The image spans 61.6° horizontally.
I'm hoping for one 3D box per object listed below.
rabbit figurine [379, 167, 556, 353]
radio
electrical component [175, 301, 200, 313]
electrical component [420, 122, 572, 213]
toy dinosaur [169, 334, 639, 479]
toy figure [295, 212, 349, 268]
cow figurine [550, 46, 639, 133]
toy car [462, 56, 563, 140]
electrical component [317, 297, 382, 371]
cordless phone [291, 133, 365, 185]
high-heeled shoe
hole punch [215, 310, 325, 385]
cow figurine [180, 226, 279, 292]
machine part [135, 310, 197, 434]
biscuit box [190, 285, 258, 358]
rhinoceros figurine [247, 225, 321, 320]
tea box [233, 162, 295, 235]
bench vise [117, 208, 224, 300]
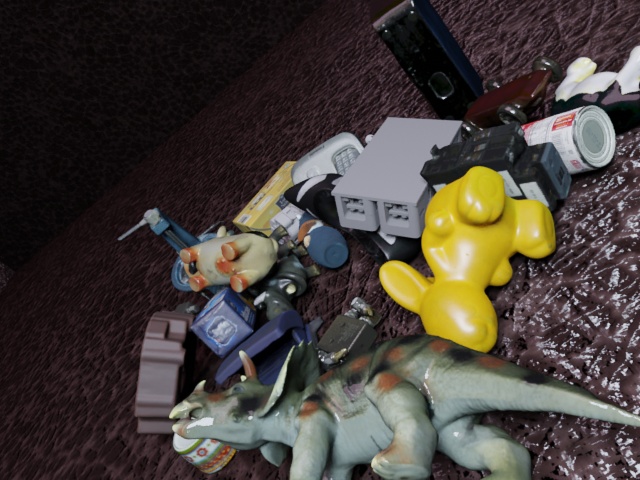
[{"bbox_3d":[0.137,0.033,0.544,0.162,0.121,0.173,-16,56,47],"label":"rabbit figurine"},{"bbox_3d":[0.171,-0.288,0.833,0.073,0.229,0.131,-30,32,30],"label":"radio"},{"bbox_3d":[-0.268,0.150,1.029,0.094,0.021,0.063,-16,37,42],"label":"electrical component"},{"bbox_3d":[0.197,-0.063,0.589,0.134,0.114,0.058,-4,49,46],"label":"electrical component"},{"bbox_3d":[0.057,0.147,0.481,0.405,0.131,0.192,-22,36,23],"label":"toy dinosaur"},{"bbox_3d":[-0.003,-0.004,0.840,0.058,0.064,0.155,-49,27,3],"label":"toy figure"},{"bbox_3d":[0.333,-0.153,0.586,0.098,0.068,0.167,-53,24,-8],"label":"cow figurine"},{"bbox_3d":[0.249,-0.179,0.715,0.089,0.053,0.202,-51,9,-2],"label":"toy car"},{"bbox_3d":[0.032,0.113,0.639,0.102,0.045,0.078,-50,28,-13],"label":"electrical component"},{"bbox_3d":[0.030,-0.075,0.899,0.147,0.088,0.184,-29,48,26],"label":"cordless phone"},{"bbox_3d":[0.029,-0.022,0.748,0.249,0.086,0.145,7,37,29],"label":"high-heeled shoe"},{"bbox_3d":[-0.066,0.145,0.686,0.142,0.092,0.116,-43,22,10],"label":"hole punch"},{"bbox_3d":[-0.138,0.025,0.803,0.195,0.085,0.127,-7,11,44],"label":"cow figurine"},{"bbox_3d":[-0.211,0.184,0.755,0.179,0.056,0.179,-173,89,-85],"label":"machine part"},{"bbox_3d":[-0.133,0.108,0.788,0.059,0.063,0.203,-42,6,0],"label":"biscuit box"},{"bbox_3d":[-0.064,0.054,0.828,0.112,0.073,0.190,-38,27,9],"label":"rhinoceros figurine"},{"bbox_3d":[-0.078,-0.071,1.038,0.169,0.068,0.098,-48,27,-12],"label":"tea box"},{"bbox_3d":[-0.231,0.016,0.956,0.129,0.240,0.224,-40,42,0],"label":"bench vise"}]
